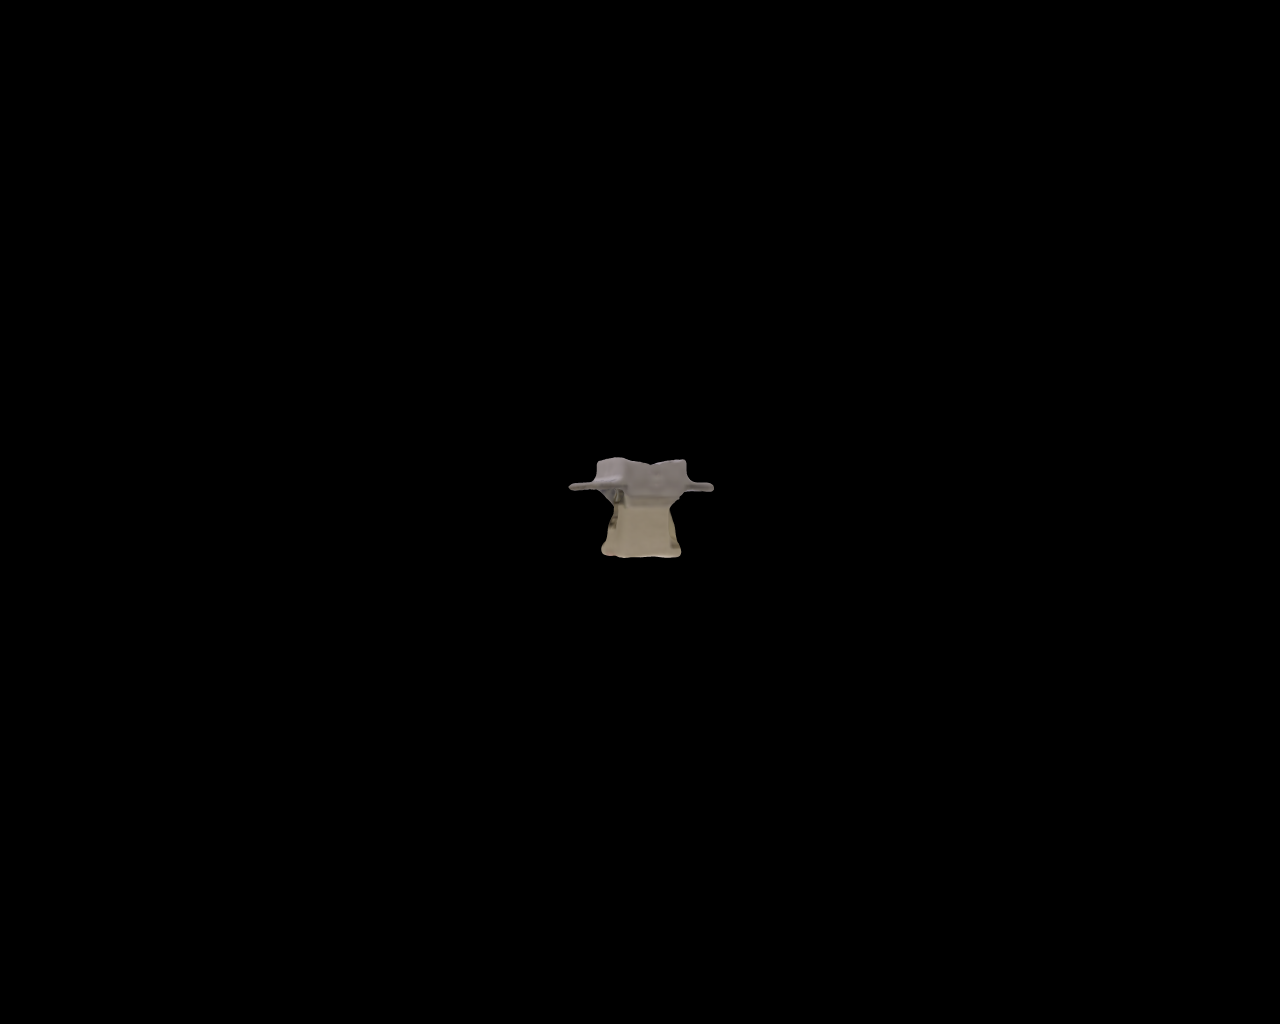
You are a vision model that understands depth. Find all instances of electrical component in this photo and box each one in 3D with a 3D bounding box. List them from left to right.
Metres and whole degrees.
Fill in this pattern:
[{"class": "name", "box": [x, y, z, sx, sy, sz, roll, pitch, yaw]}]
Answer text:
[{"class": "electrical component", "box": [0.001, -0.003, 0.650, 0.081, 0.063, 0.042, 0, 0, -25]}]
